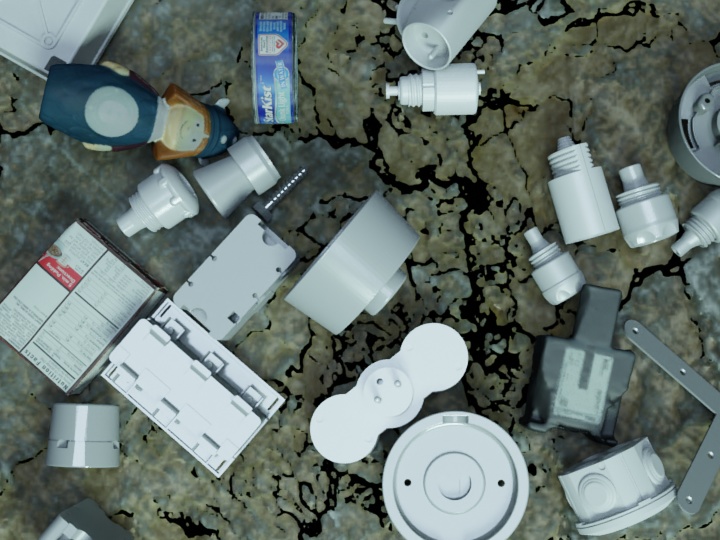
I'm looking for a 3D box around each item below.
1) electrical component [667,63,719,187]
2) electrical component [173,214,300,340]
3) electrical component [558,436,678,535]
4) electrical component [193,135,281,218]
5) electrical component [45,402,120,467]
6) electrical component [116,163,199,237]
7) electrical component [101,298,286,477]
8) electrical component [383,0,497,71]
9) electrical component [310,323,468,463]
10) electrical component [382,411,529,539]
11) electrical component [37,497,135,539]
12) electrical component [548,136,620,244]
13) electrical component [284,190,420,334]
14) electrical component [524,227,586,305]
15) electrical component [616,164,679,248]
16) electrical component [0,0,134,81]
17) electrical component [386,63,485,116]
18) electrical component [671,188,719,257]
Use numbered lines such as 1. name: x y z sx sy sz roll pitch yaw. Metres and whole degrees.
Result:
1. electrical component: 0.289 -0.111 0.834 0.099 0.064 0.099 0 86 0
2. electrical component: -0.094 0.007 0.832 0.050 0.055 0.089 42 87 3
3. electrical component: 0.193 0.163 0.808 0.080 0.080 0.051 -24 81 -1
4. electrical component: -0.096 -0.074 0.844 0.055 0.045 0.045 -35 86 -2
5. electrical component: -0.212 0.126 0.826 0.055 0.055 0.047 2 83 0
6. electrical component: -0.161 -0.050 0.843 0.062 0.048 0.048 -34 86 5
7. electrical component: -0.130 0.090 0.823 0.121 0.063 0.078 40 87 3
8. electrical component: 0.056 -0.199 0.847 0.079 0.043 0.077 14 52 34
9. electrical component: 0.022 0.093 0.814 0.138 0.073 0.052 -38 81 -2
10. electrical component: 0.070 0.160 0.818 0.108 0.060 0.108 0 86 0
11. electrical component: -0.213 0.212 0.801 0.050 0.089 0.055 41 87 3
12. electrical component: 0.171 -0.065 0.842 0.043 0.043 0.081 -15 86 -1
13. electrical component: 0.000 0.000 0.809 0.060 0.108 0.108 40 87 -3
14. electrical component: 0.149 -0.005 0.843 0.035 0.035 0.061 -30 84 -2
15. electrical component: 0.221 -0.051 0.841 0.043 0.043 0.062 -18 85 -1
16. electrical component: -0.248 -0.213 0.849 0.109 0.056 0.108 30 87 2
17. electrical component: 0.060 -0.142 0.850 0.078 0.040 0.040 -1 86 1
18. electrical component: 0.271 -0.034 0.844 0.061 0.035 0.035 -41 87 0
